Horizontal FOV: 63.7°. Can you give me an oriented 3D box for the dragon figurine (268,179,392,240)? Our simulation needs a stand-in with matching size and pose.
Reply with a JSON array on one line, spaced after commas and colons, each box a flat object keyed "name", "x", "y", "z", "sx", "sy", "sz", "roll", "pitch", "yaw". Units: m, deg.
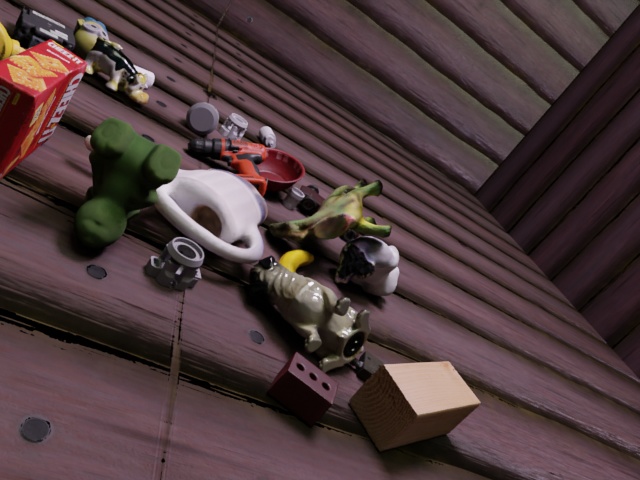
[{"name": "dragon figurine", "x": 0.003, "y": -0.056, "z": 1.120, "sx": 0.244, "sy": 0.121, "sz": 0.411, "roll": -11, "pitch": 9, "yaw": -18}]

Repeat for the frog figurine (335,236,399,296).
[{"name": "frog figurine", "x": 0.121, "y": 0.059, "z": 1.134, "sx": 0.158, "sy": 0.135, "sz": 0.125, "roll": 15, "pitch": 46, "yaw": -43}]

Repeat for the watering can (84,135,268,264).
[{"name": "watering can", "x": -0.228, "y": -0.085, "z": 0.920, "sx": 0.348, "sy": 0.103, "sz": 0.227, "roll": 39, "pitch": 20, "yaw": 5}]
